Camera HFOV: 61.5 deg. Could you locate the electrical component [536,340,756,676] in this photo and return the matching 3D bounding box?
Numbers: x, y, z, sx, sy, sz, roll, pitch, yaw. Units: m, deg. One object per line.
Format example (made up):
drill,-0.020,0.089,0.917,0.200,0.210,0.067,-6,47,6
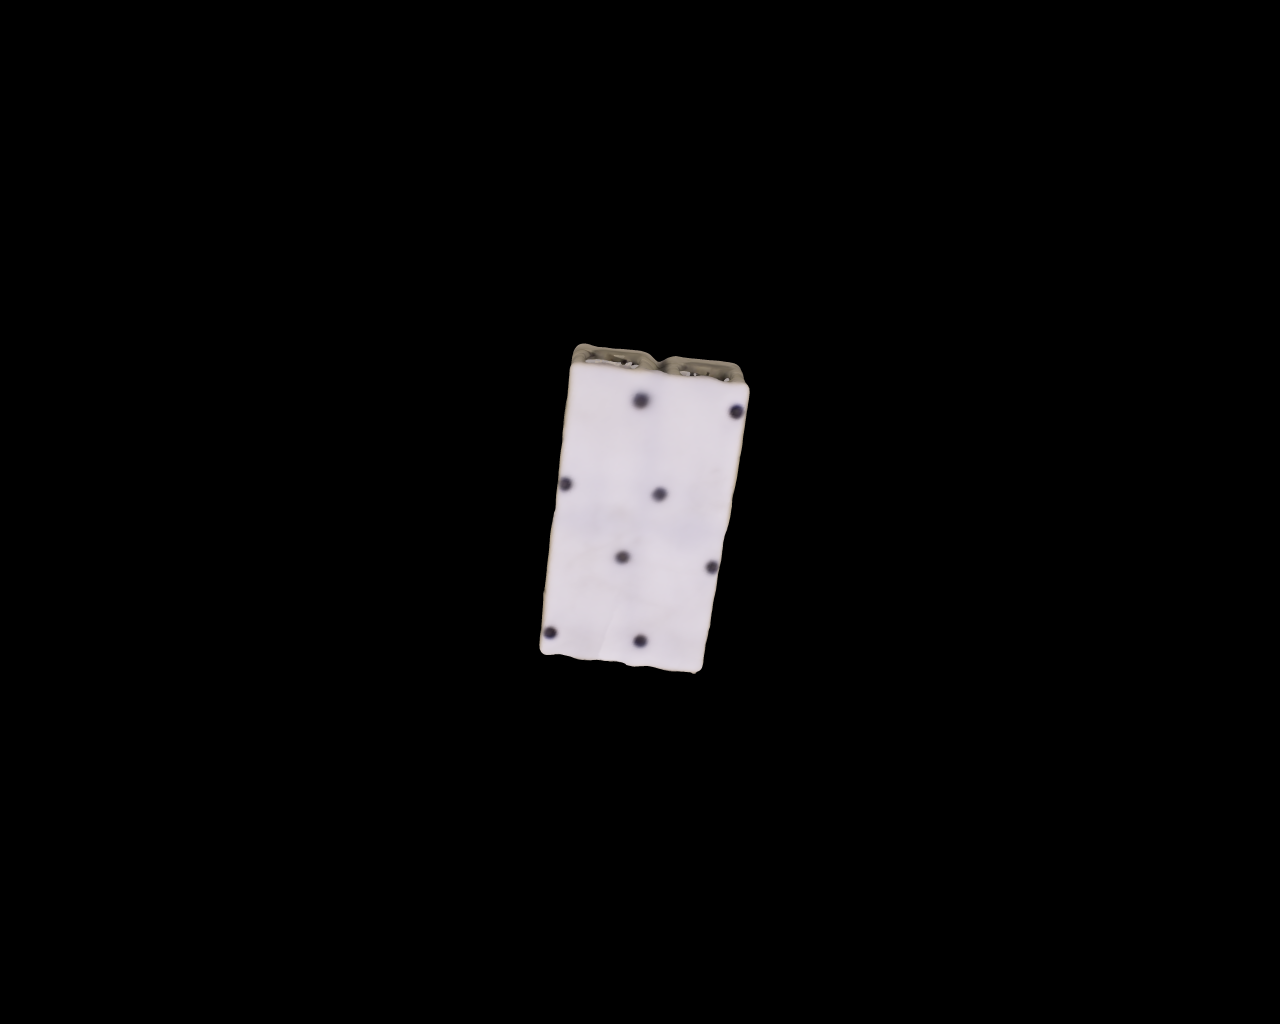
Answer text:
electrical component,0.001,-0.003,0.650,0.105,0.186,0.060,7,20,-2
